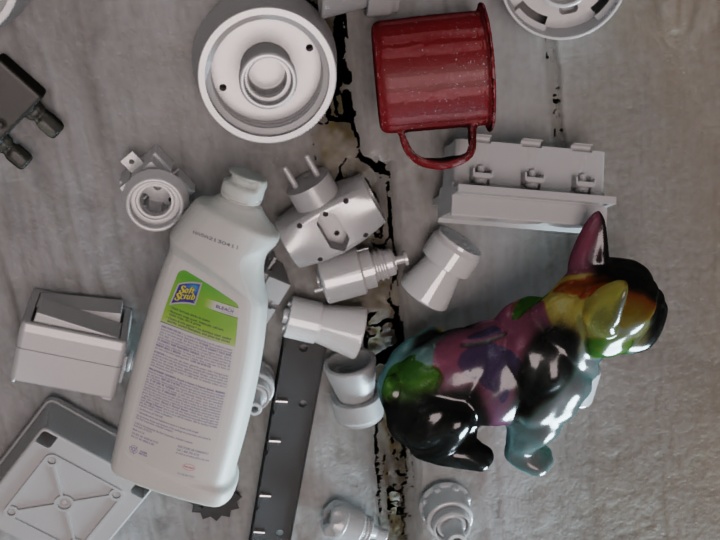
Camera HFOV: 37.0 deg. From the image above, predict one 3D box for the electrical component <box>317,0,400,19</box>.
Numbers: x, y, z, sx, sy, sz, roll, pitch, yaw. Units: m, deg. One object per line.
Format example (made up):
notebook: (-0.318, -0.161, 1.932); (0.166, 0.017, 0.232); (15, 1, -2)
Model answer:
electrical component: (-0.002, -0.202, 0.765); (0.055, 0.045, 0.045); (-4, 115, -6)

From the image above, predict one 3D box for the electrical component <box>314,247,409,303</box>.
electrical component: (0.000, 0.000, 0.862); (0.078, 0.040, 0.040); (-15, 116, -1)

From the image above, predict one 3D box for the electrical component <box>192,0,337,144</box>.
electrical component: (-0.067, -0.143, 0.775); (0.108, 0.060, 0.108); (-3, 115, -6)

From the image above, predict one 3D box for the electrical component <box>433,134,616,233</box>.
electrical component: (0.126, -0.066, 0.831); (0.121, 0.079, 0.063); (4, 85, -9)

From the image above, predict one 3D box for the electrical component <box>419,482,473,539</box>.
electrical component: (0.081, 0.225, 0.966); (0.048, 0.062, 0.048); (-3, 115, -6)

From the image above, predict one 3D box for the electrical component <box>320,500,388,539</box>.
electrical component: (-0.003, 0.232, 0.974); (0.061, 0.035, 0.035); (23, 110, -20)

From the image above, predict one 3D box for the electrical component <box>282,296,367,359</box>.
electrical component: (-0.031, 0.044, 0.880); (0.065, 0.044, 0.044); (14, 112, -8)

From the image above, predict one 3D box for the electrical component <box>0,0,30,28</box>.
electrical component: (-0.275, -0.204, 0.719); (0.108, 0.060, 0.108); (-3, 115, -6)

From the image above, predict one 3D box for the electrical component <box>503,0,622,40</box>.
electrical component: (0.148, -0.218, 0.780); (0.099, 0.064, 0.099); (3, 119, 6)

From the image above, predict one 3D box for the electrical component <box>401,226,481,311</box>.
electrical component: (0.066, -0.001, 0.868); (0.045, 0.045, 0.055); (28, 108, -18)

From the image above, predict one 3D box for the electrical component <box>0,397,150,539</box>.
electrical component: (-0.246, 0.179, 0.905); (0.109, 0.056, 0.108); (34, 106, -20)

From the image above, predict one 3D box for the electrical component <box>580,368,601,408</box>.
electrical component: (0.188, 0.082, 0.925); (0.040, 0.040, 0.078); (6, 114, -10)

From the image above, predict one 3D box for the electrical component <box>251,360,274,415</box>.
electrical component: (-0.087, 0.099, 0.885); (0.035, 0.061, 0.035); (-3, 115, -6)

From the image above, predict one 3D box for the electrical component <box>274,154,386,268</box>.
electrical component: (-0.031, -0.052, 0.832); (0.077, 0.043, 0.079); (-28, 115, 6)

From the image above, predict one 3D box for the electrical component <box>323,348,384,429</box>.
electrical component: (-0.004, 0.100, 0.906); (0.045, 0.045, 0.055); (-12, 117, -2)

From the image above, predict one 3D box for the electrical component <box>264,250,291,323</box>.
electrical component: (-0.093, 0.011, 0.853); (0.055, 0.048, 0.066); (24, 110, -25)

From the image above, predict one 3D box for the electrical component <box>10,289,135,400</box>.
electrical component: (-0.219, 0.056, 0.848); (0.096, 0.061, 0.061); (13, 112, -13)

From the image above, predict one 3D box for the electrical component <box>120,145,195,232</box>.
electrical component: (-0.153, -0.058, 0.806); (0.048, 0.055, 0.066); (-38, 114, 10)
